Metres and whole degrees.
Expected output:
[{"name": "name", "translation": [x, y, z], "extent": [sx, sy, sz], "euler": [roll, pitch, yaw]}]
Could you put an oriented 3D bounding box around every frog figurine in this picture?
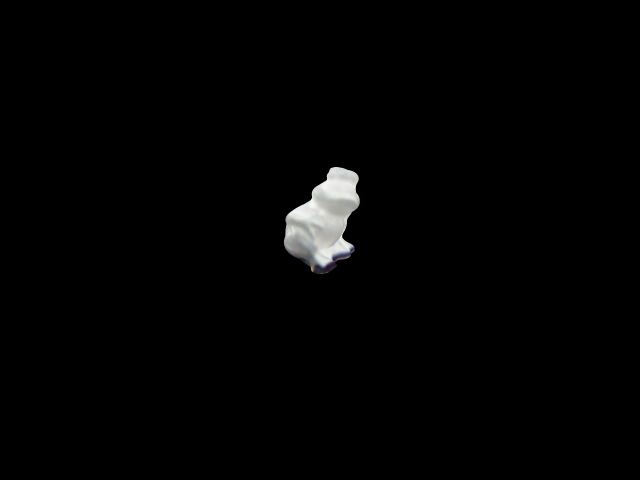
[{"name": "frog figurine", "translation": [0.003, -0.043, 0.850], "extent": [0.138, 0.157, 0.123], "euler": [-15, 24, -37]}]
